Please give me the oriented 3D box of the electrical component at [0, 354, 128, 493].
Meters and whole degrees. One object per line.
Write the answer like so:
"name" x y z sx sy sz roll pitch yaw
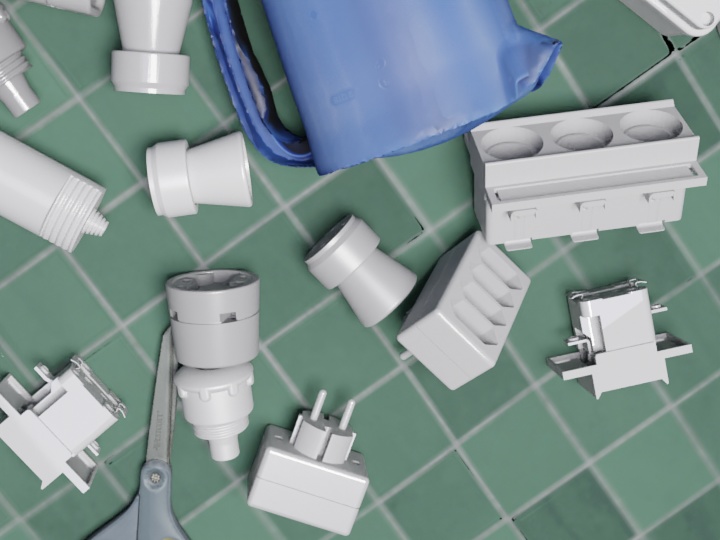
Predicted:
"electrical component" -0.180 0.089 0.648 0.064 0.042 0.081 -40 101 1

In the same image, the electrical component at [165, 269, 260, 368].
"electrical component" -0.086 0.029 0.639 0.055 0.055 0.047 -3 104 -4

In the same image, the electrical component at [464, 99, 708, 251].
"electrical component" 0.129 -0.055 0.633 0.121 0.078 0.063 -7 129 -3

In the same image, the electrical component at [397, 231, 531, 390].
"electrical component" 0.051 0.031 0.645 0.047 0.083 0.076 43 132 -10

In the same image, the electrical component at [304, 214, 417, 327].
"electrical component" 0.000 0.000 0.645 0.045 0.045 0.055 -44 100 4

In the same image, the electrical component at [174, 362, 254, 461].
"electrical component" -0.086 0.085 0.654 0.048 0.048 0.062 -7 108 -3

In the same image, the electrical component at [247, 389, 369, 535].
"electrical component" -0.026 0.111 0.661 0.066 0.047 0.076 19 98 -7

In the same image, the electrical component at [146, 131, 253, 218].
"electrical component" -0.093 -0.055 0.629 0.055 0.045 0.045 -8 100 -2

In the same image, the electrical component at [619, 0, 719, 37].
"electrical component" 0.172 -0.195 0.619 0.113 0.057 0.078 36 95 -9

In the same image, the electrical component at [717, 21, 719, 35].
"electrical component" 0.289 -0.146 0.628 0.138 0.073 0.052 4 100 -5

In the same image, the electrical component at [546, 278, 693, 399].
"electrical component" 0.157 0.041 0.667 0.081 0.042 0.063 -12 97 -3

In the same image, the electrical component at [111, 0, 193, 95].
"electrical component" -0.119 -0.129 0.614 0.045 0.045 0.055 3 100 -5

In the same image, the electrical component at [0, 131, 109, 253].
"electrical component" -0.184 -0.043 0.624 0.081 0.043 0.043 29 96 -8

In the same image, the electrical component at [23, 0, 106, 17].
"electrical component" -0.167 -0.194 0.595 0.059 0.053 0.095 12 99 -6

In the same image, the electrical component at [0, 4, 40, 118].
"electrical component" -0.208 -0.116 0.610 0.048 0.048 0.062 -33 107 2
